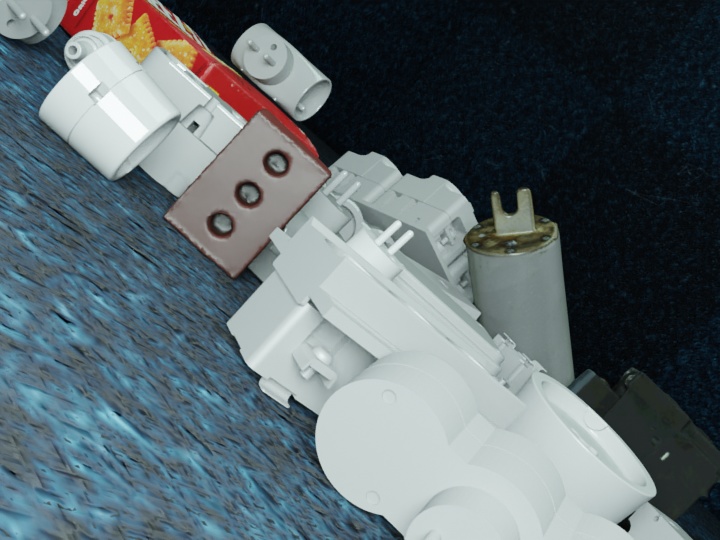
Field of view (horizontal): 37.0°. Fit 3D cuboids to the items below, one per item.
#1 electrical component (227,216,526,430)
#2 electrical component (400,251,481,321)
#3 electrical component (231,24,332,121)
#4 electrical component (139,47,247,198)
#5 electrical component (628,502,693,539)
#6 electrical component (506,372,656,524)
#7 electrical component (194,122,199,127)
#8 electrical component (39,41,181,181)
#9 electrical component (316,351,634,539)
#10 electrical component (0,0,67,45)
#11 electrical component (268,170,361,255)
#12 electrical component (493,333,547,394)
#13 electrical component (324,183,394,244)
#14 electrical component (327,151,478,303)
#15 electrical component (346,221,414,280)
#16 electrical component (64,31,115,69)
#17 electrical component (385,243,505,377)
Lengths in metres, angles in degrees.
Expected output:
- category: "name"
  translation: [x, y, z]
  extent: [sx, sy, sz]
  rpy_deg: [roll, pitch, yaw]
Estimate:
- category: "electrical component"
  translation: [0.006, 0.042, 0.470]
  extent: [0.121, 0.063, 0.078]
  rpy_deg: [39, 6, -31]
- category: "electrical component"
  translation: [0.045, 0.027, 0.871]
  extent: [0.096, 0.061, 0.061]
  rpy_deg: [39, 7, -36]
- category: "electrical component"
  translation: [-0.070, -0.166, 0.870]
  extent: [0.077, 0.043, 0.079]
  rpy_deg: [43, 4, 17]
- category: "electrical component"
  translation: [-0.106, -0.082, 0.658]
  extent: [0.095, 0.059, 0.053]
  rpy_deg: [41, 5, -9]
- category: "electrical component"
  translation: [0.213, 0.207, 0.721]
  extent: [0.056, 0.050, 0.089]
  rpy_deg: [37, 8, -39]
- category: "electrical component"
  translation: [0.131, 0.126, 0.700]
  extent: [0.108, 0.060, 0.108]
  rpy_deg: [40, 14, -12]
- category: "electrical component"
  translation: [-0.110, -0.090, 0.739]
  extent: [0.056, 0.050, 0.089]
  rpy_deg: [42, 6, -5]
- category: "electrical component"
  translation: [-0.123, -0.078, 0.537]
  extent: [0.047, 0.055, 0.055]
  rpy_deg: [46, 5, -4]
- category: "electrical component"
  translation: [0.039, 0.093, 0.379]
  extent: [0.138, 0.052, 0.074]
  rpy_deg: [43, 25, 9]
- category: "electrical component"
  translation: [-0.209, -0.163, 0.638]
  extent: [0.079, 0.043, 0.077]
  rpy_deg: [46, 6, 33]
- category: "electrical component"
  translation: [-0.032, -0.032, 0.681]
  extent: [0.044, 0.079, 0.077]
  rpy_deg: [50, 9, 30]
- category: "electrical component"
  translation: [0.119, 0.101, 0.812]
  extent: [0.079, 0.063, 0.121]
  rpy_deg: [40, 6, -23]
- category: "electrical component"
  translation: [-0.024, -0.046, 0.997]
  extent: [0.138, 0.052, 0.073]
  rpy_deg: [42, 5, -6]
- category: "electrical component"
  translation: [0.045, -0.043, 1.047]
  extent: [0.186, 0.060, 0.105]
  rpy_deg: [28, -26, 49]
- category: "electrical component"
  translation: [0.000, 0.000, 0.667]
  extent: [0.043, 0.079, 0.077]
  rpy_deg: [52, 9, 30]
- category: "electrical component"
  translation: [-0.184, -0.146, 0.731]
  extent: [0.035, 0.035, 0.061]
  rpy_deg: [43, 8, 1]
- category: "electrical component"
  translation: [0.041, 0.040, 0.771]
  extent: [0.109, 0.056, 0.108]
  rpy_deg: [42, 5, -7]
